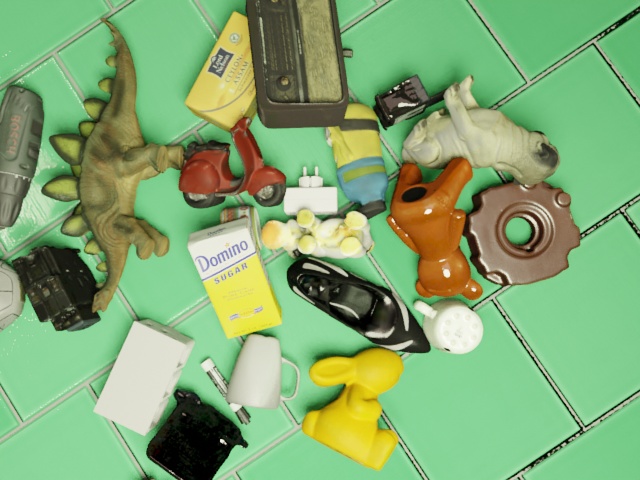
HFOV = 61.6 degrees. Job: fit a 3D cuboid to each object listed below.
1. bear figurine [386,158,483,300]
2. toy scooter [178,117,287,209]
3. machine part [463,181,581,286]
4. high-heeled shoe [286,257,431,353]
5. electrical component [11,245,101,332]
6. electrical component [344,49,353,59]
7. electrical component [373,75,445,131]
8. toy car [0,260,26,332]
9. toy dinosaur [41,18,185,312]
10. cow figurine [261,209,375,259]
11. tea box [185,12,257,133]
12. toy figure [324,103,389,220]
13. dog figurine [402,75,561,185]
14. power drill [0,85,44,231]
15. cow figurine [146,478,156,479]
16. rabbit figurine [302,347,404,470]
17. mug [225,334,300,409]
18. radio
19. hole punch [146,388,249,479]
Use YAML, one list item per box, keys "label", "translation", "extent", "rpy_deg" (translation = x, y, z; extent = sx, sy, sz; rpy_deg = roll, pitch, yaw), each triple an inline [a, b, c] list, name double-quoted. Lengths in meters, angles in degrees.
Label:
- label: "bear figurine"
  translation: [0.182, -0.008, 0.810]
  extent: [0.195, 0.120, 0.132]
  rpy_deg: [57, 47, -32]
- label: "toy scooter"
  translation: [-0.141, -0.118, 0.824]
  extent: [0.184, 0.075, 0.135]
  rpy_deg: [1, 113, 19]
- label: "machine part"
  translation: [0.312, -0.013, 0.837]
  extent: [0.179, 0.056, 0.179]
  rpy_deg: [0, 87, 3]
- label: "high-heeled shoe"
  translation: [0.064, 0.102, 0.795]
  extent: [0.249, 0.145, 0.086]
  rpy_deg: [29, 89, 5]
- label: "electrical component"
  translation: [-0.394, 0.077, 0.831]
  extent: [0.058, 0.115, 0.134]
  rpy_deg: [-30, 86, 4]
- label: "electrical component"
  translation: [-0.002, -0.285, 0.872]
  extent: [0.102, 0.045, 0.078]
  rpy_deg: [13, 88, 3]
- label: "electrical component"
  translation: [0.146, -0.223, 0.847]
  extent: [0.119, 0.075, 0.047]
  rpy_deg: [-28, 86, 5]
- label: "toy car"
  translation: [-0.524, 0.090, 0.851]
  extent: [0.103, 0.109, 0.161]
  rpy_deg: [4, 75, -20]
- label: "toy dinosaur"
  translation: [-0.324, -0.123, 0.849]
  extent: [0.199, 0.105, 0.471]
  rpy_deg: [7, 82, 6]
- label: "cow figurine"
  translation: [-0.003, -0.004, 0.838]
  extent: [0.168, 0.098, 0.068]
  rpy_deg: [3, 80, 18]
- label: "tea box"
  translation: [-0.131, -0.262, 0.864]
  extent: [0.098, 0.068, 0.169]
  rpy_deg: [26, 89, 3]
- label: "toy figure"
  translation: [0.064, -0.125, 0.843]
  extent: [0.089, 0.082, 0.180]
  rpy_deg: [-16, 81, -12]
- label: "dog figurine"
  translation: [0.236, -0.127, 0.809]
  extent: [0.190, 0.172, 0.121]
  rpy_deg: [46, 49, 5]
- label: "power drill"
  translation: [-0.561, -0.150, 0.870]
  extent: [0.207, 0.086, 0.232]
  rpy_deg: [16, 86, 7]
- label: "cow figurine"
  translation: [-0.221, 0.452, 0.820]
  extent: [0.127, 0.085, 0.195]
  rpy_deg: [-34, 87, -6]
- label: "rabbit figurine"
  translation: [0.057, 0.238, 0.819]
  extent: [0.162, 0.121, 0.173]
  rpy_deg: [28, 74, 13]
- label: "mug"
  translation: [-0.084, 0.202, 0.830]
  extent: [0.110, 0.081, 0.107]
  rpy_deg: [8, 79, -3]
- label: "radio"
  translation: [-0.037, -0.280, 0.788]
  extent: [0.131, 0.073, 0.229]
  rpy_deg: [-6, 78, -5]
- label: "hole punch"
  translation: [-0.196, 0.317, 0.831]
  extent: [0.142, 0.092, 0.116]
  rpy_deg: [34, 55, 6]
